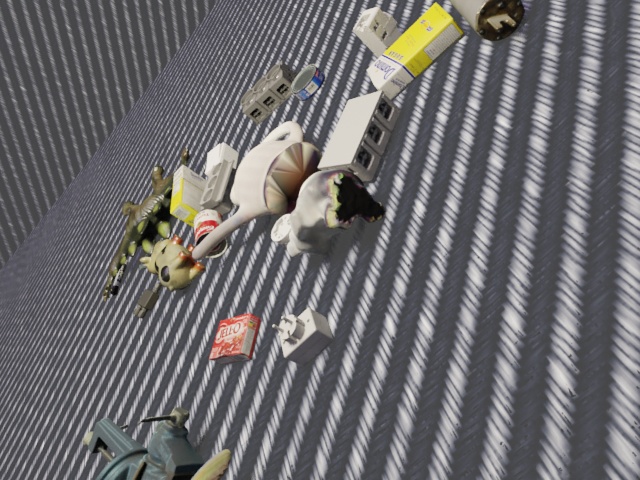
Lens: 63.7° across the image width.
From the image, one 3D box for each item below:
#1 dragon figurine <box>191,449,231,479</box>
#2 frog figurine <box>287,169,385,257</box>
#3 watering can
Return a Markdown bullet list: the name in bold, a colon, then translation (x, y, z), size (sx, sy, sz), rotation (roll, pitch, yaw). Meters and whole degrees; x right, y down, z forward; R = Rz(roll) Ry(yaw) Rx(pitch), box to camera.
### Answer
- **dragon figurine**: translation (-0.200, 0.492, 0.632), size (0.408, 0.121, 0.247), rotation (-51, 50, 8)
- **frog figurine**: translation (0.003, -0.042, 0.826), size (0.139, 0.122, 0.157), rotation (-37, 8, -40)
- **watering can**: translation (-0.120, -0.092, 1.024), size (0.225, 0.103, 0.351), rotation (14, 71, 54)
